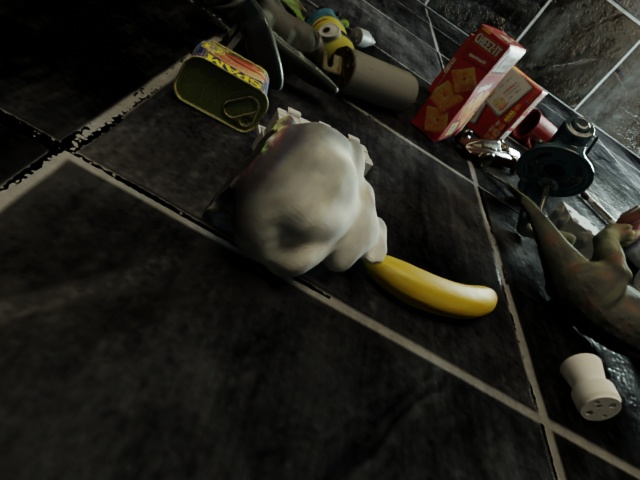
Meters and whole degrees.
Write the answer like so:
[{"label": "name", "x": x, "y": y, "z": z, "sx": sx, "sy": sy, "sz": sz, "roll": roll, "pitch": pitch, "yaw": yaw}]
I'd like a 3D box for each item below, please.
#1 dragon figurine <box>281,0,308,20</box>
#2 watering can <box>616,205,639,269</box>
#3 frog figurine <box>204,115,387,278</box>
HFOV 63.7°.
[{"label": "dragon figurine", "x": -0.097, "y": -0.493, "z": 0.996, "sx": 0.242, "sy": 0.120, "sz": 0.417, "roll": 7, "pitch": 50, "yaw": -52}, {"label": "watering can", "x": 0.712, "y": 0.047, "z": 1.058, "sx": 0.225, "sy": 0.102, "sz": 0.353, "roll": 39, "pitch": 32, "yaw": 6}, {"label": "frog figurine", "x": 0.001, "y": -0.023, "z": 0.448, "sx": 0.158, "sy": 0.121, "sz": 0.140, "roll": 39, "pitch": 62, "yaw": -14}]
